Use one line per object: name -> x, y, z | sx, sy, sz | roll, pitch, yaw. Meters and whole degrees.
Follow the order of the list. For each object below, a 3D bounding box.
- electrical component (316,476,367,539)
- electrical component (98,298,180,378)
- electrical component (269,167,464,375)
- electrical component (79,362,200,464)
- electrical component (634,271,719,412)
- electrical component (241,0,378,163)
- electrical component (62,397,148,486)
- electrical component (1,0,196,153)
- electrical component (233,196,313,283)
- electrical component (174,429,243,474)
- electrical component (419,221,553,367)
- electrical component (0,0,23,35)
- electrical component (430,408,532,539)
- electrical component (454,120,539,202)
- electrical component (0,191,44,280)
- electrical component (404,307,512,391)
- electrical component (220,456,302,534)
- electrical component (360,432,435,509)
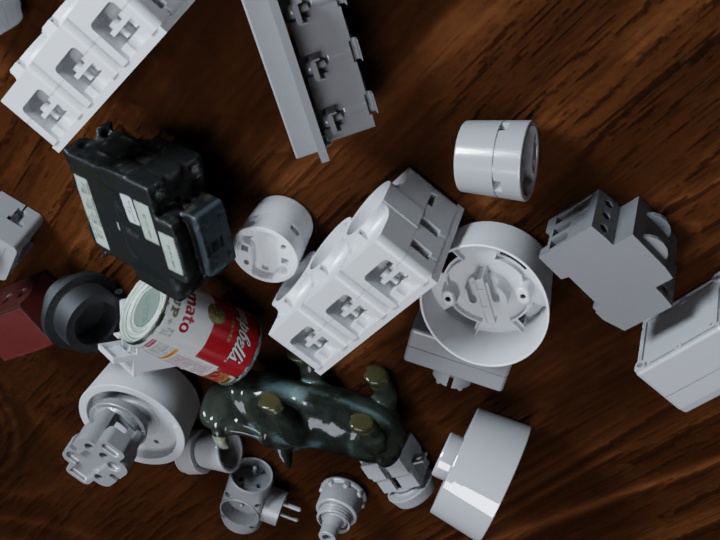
electrical component -> -0.023, 0.237, 1.053 | 0.048, 0.062, 0.048 | 11, 132, 12
electrical component -> -0.187, 0.056, 0.953 | 0.042, 0.081, 0.063 | 24, 117, 55
electrical component -> 0.000, 0.000, 0.818 | 0.062, 0.089, 0.150 | 38, 132, -13
electrical component -> -0.206, 0.127, 1.030 | 0.108, 0.060, 0.108 | 11, 132, 12
electrical component -> 0.258, 0.052, 0.781 | 0.061, 0.061, 0.096 | 38, 132, -13
electrical component -> -0.034, -0.145, 0.718 | 0.063, 0.078, 0.121 | -19, 125, -1
electrical component -> -0.229, 0.154, 0.979 | 0.058, 0.057, 0.078 | 40, 132, -15
electrical component -> -0.178, -0.163, 0.746 | 0.062, 0.089, 0.150 | 42, 131, -16
electrical component -> -0.068, -0.026, 0.851 | 0.055, 0.047, 0.055 | 11, 132, 12
electrical component -> -0.151, 0.179, 1.065 | 0.055, 0.045, 0.045 | -8, 126, 28
electrical component -> 0.097, 0.015, 0.811 | 0.099, 0.064, 0.099 | 11, 132, 12
electrical component -> -0.289, -0.215, 0.769 | 0.062, 0.061, 0.096 | 4, 123, 18
electrical component -> 0.097, 0.170, 0.920 | 0.060, 0.108, 0.108 | 25, 134, 8
electrical component -> 0.094, -0.077, 0.740 | 0.047, 0.055, 0.055 | 7, 131, 21
electrical component -> -0.335, -0.038, 0.940 | 0.089, 0.055, 0.050 | 32, 133, -7
electrical component -> 0.080, 0.071, 0.878 | 0.083, 0.047, 0.075 | 18, 134, 6
electrical component -> -0.098, 0.236, 1.094 | 0.079, 0.044, 0.077 | 19, 133, 4
electrical component -> 0.038, 0.187, 0.998 | 0.066, 0.048, 0.055 | -21, 112, 34
